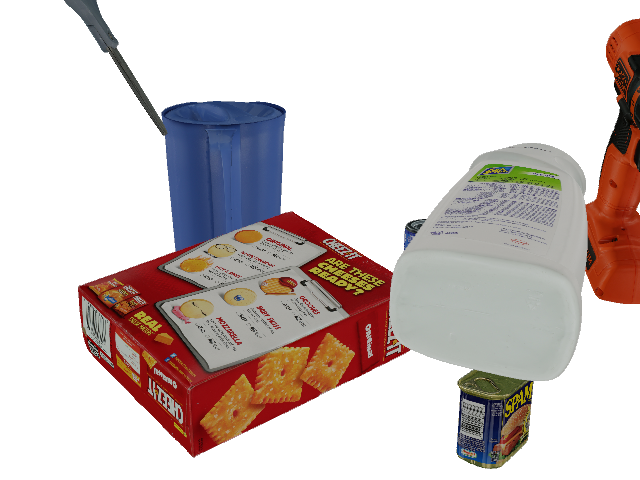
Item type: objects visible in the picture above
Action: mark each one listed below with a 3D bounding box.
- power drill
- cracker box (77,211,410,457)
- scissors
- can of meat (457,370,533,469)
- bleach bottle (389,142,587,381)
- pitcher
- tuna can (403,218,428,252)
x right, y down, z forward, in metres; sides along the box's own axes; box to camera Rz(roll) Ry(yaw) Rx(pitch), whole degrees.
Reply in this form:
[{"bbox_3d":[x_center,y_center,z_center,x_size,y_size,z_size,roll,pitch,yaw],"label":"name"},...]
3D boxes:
[{"bbox_3d":[0.239,-0.047,0.786,0.057,0.188,0.184,4,36,-1],"label":"power drill"},{"bbox_3d":[-0.057,0.064,0.843,0.213,0.072,0.164,-21,36,-34],"label":"cracker box"},{"bbox_3d":[-0.191,-0.189,0.937,0.016,0.201,0.096,-29,28,12],"label":"scissors"},{"bbox_3d":[0.183,0.180,1.116,0.058,0.084,0.101,12,19,32],"label":"can of meat"},{"bbox_3d":[0.123,-0.007,0.648,0.103,0.068,0.250,11,25,18],"label":"bleach bottle"},{"bbox_3d":[-0.104,-0.027,1.171,0.145,0.243,0.148,15,24,39],"label":"pitcher"},{"bbox_3d":[0.121,0.003,1.002,0.086,0.034,0.086,1,12,0],"label":"tuna can"}]
